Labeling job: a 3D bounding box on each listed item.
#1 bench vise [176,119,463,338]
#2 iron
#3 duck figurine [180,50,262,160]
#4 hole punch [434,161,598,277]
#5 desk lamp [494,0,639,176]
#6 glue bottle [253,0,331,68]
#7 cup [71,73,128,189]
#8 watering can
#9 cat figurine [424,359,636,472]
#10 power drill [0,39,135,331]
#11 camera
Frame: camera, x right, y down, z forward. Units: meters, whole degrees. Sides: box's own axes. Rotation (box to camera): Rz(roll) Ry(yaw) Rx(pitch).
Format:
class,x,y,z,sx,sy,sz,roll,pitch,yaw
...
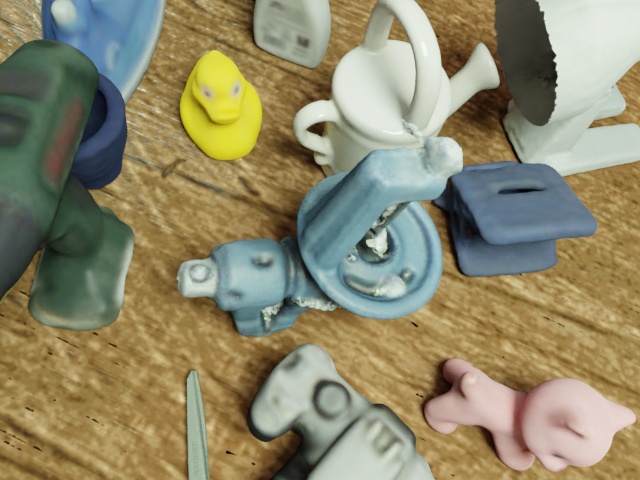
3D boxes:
class,x,y,z,sx,sy,sz,roll,pitch,yaw
bench vise,0.010,0.011,0.404,0.208,0.220,0.121,-28,73,-16
iron,-0.213,-0.239,0.526,0.118,0.141,0.258,0,67,-6
duck figurine,-0.093,-0.137,0.528,0.077,0.086,0.104,-11,69,-11
hole punch,0.170,-0.028,0.510,0.109,0.091,0.101,-6,68,-9
desk lamp,0.237,-0.150,0.502,0.203,0.213,0.118,-12,69,-11
glue bottle,-0.023,-0.236,0.530,0.078,0.173,0.037,24,67,4
cup,-0.213,-0.094,0.491,0.092,0.095,0.117,-37,76,-19
watering can,0.064,-0.122,0.480,0.173,0.194,0.101,-38,76,-19
cat figurine,0.156,0.129,0.428,0.127,0.118,0.067,24,67,4
power drill,-0.192,-0.008,0.395,0.075,0.208,0.229,4,67,-4
camera,-0.008,0.166,0.402,0.143,0.101,0.137,43,69,12
